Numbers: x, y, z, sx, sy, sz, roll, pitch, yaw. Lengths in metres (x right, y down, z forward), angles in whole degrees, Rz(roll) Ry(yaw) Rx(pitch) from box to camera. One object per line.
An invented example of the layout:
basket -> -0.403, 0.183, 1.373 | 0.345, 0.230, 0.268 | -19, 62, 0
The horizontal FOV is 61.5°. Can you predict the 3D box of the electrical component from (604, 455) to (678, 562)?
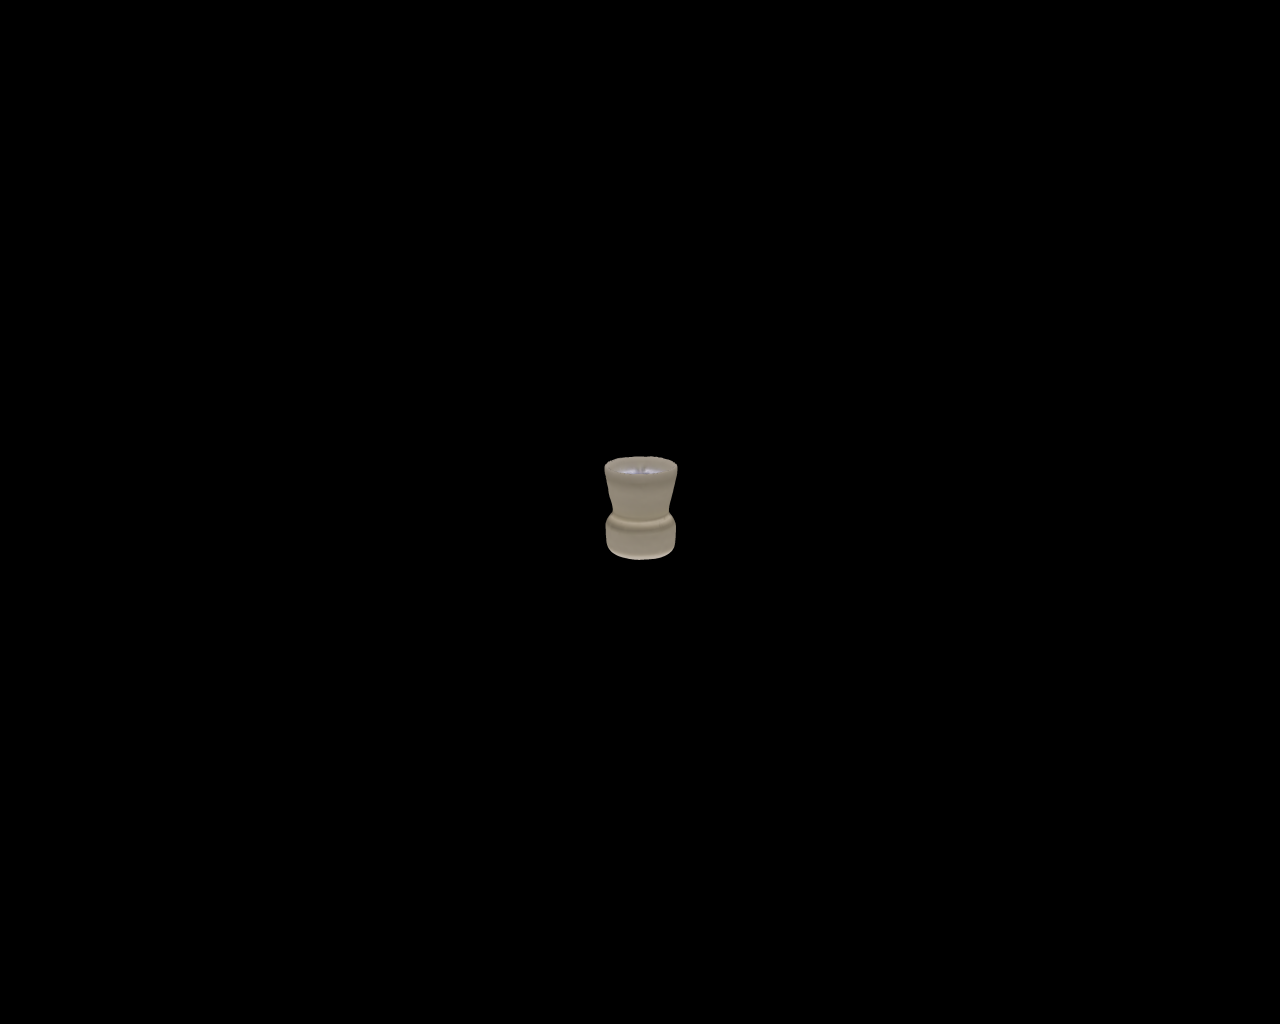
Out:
electrical component -> 0.001, -0.003, 0.650 | 0.045, 0.055, 0.045 | 0, 18, 0
